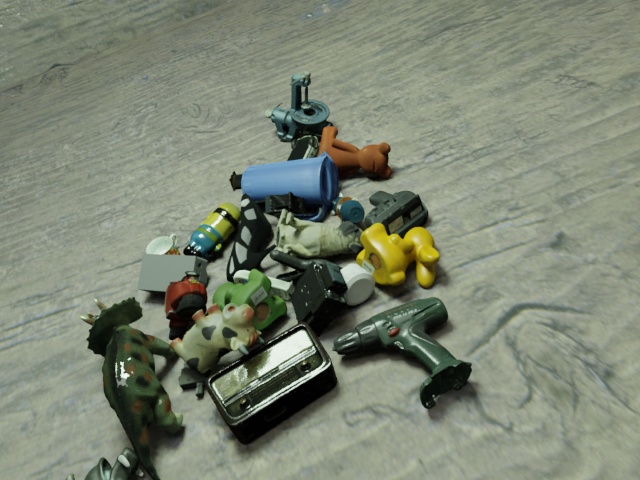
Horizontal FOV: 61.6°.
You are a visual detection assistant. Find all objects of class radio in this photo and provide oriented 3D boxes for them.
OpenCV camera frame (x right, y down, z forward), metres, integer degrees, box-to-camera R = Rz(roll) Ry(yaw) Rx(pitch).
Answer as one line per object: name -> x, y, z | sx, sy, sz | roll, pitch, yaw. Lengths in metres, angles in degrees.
radio -> -0.089, 0.268, 1.020 | 0.230, 0.073, 0.131 | -30, 43, -12

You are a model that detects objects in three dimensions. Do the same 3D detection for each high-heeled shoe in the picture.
high-heeled shoe -> -0.194, -0.006, 1.337 | 0.145, 0.086, 0.249 | -34, 46, 4

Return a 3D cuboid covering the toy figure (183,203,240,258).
toy figure -> -0.269, -0.019, 1.374 | 0.089, 0.082, 0.180 | -17, 28, 50

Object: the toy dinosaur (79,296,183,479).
toy dinosaur -> -0.363, 0.257, 1.027 | 0.131, 0.192, 0.405 | -37, 41, 3

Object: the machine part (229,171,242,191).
machine part -> -0.191, -0.181, 1.555 | 0.139, 0.039, 0.084 | -9, 51, 7

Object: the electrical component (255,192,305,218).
electrical component -> -0.105, -0.083, 1.333 | 0.119, 0.074, 0.047 | -8, 77, 25

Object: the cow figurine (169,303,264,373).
cow figurine -> -0.196, 0.191, 1.049 | 0.127, 0.195, 0.085 | 49, 28, 8

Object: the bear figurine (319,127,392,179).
bear figurine -> 0.099, -0.233, 1.451 | 0.196, 0.120, 0.132 | -3, 41, 14

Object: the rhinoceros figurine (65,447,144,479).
rhinoceros figurine -> -0.390, 0.449, 0.934 | 0.112, 0.073, 0.190 | 11, 50, 30

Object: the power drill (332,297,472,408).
power drill -> 0.162, 0.210, 1.001 | 0.232, 0.085, 0.207 | -26, 35, -12

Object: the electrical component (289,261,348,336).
electrical component -> -0.001, 0.113, 1.115 | 0.134, 0.058, 0.115 | -54, 37, 23

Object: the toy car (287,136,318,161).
toy car -> -0.059, -0.235, 1.554 | 0.074, 0.056, 0.202 | -4, 42, 24

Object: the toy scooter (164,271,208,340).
toy scooter -> -0.295, 0.126, 1.167 | 0.075, 0.183, 0.135 | 10, 50, -25

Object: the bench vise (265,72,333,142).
bench vise -> -0.063, -0.400, 1.607 | 0.224, 0.240, 0.129 | 28, 54, 20

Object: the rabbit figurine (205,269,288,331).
rabbit figurine -> -0.178, 0.149, 1.172 | 0.170, 0.121, 0.159 | 8, 53, 50

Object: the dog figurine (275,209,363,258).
dog figurine -> -0.003, 0.000, 1.279 | 0.190, 0.121, 0.172 | 7, 7, -18

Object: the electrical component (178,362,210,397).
electrical component -> -0.259, 0.281, 1.103 | 0.063, 0.021, 0.094 | -13, 43, 6

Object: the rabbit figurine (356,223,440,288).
rabbit figurine -> 0.187, 0.023, 1.159 | 0.173, 0.121, 0.163 | -23, 42, -34

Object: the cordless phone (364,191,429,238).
cordless phone -> 0.155, -0.069, 1.303 | 0.146, 0.088, 0.184 | -35, 34, -17

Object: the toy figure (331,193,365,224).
toy figure -> 0.067, -0.073, 1.322 | 0.064, 0.057, 0.154 | -39, 18, -1
